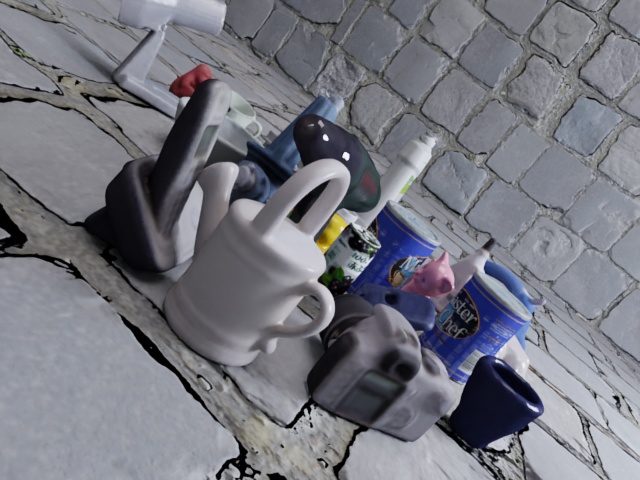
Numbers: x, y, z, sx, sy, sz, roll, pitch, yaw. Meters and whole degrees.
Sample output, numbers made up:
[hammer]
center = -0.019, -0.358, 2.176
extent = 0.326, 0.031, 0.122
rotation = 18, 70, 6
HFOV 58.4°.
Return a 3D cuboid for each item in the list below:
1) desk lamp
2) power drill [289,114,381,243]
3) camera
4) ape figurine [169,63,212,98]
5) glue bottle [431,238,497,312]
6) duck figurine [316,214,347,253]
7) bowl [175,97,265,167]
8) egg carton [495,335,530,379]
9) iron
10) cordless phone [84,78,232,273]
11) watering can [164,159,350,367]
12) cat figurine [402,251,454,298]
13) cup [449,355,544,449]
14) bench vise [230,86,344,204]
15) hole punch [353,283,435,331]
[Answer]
[desk lamp]
center = -0.271, -0.351, 0.978
extent = 0.204, 0.213, 0.117
rotation = 30, 17, -28
[power drill]
center = -0.016, -0.032, 0.650
extent = 0.075, 0.208, 0.230
rotation = 43, 16, 19
[camera]
center = 0.060, 0.116, 0.598
extent = 0.144, 0.100, 0.136
rotation = 30, 17, -27
[ape figurine]
center = -0.247, -0.304, 1.127
extent = 0.076, 0.092, 0.078
rotation = 42, 16, 13
[glue bottle]
center = 0.277, 0.065, 1.092
extent = 0.037, 0.173, 0.078
rotation = 24, 20, -41
[duck figurine]
center = 0.008, 0.003, 0.831
extent = 0.105, 0.086, 0.077
rotation = 34, 16, -13
[bowl]
center = -0.163, -0.145, 0.893
extent = 0.168, 0.074, 0.167
rotation = 35, 16, -11
[egg carton]
center = 0.291, 0.184, 0.979
extent = 0.107, 0.069, 0.150
rotation = 36, 16, -9
[iron]
center = 0.339, 0.105, 1.175
extent = 0.119, 0.141, 0.257
rotation = 25, 20, -39
[cordless phone]
center = -0.124, -0.068, 0.552
extent = 0.094, 0.185, 0.147
rotation = 37, 15, -3
[watering can]
center = -0.050, 0.003, 0.501
extent = 0.173, 0.194, 0.101
rotation = 38, 15, 0
[cat figurine]
center = 0.190, 0.068, 0.991
extent = 0.067, 0.117, 0.128
rotation = 37, 15, -3
[cup]
center = 0.203, 0.197, 0.696
extent = 0.092, 0.095, 0.118
rotation = 37, 15, -3
[bench vise]
center = -0.043, -0.096, 0.749
extent = 0.122, 0.219, 0.207
rotation = 35, 16, -10
[hole punch]
center = 0.085, 0.095, 0.731
extent = 0.101, 0.091, 0.109
rotation = 37, 15, -3
